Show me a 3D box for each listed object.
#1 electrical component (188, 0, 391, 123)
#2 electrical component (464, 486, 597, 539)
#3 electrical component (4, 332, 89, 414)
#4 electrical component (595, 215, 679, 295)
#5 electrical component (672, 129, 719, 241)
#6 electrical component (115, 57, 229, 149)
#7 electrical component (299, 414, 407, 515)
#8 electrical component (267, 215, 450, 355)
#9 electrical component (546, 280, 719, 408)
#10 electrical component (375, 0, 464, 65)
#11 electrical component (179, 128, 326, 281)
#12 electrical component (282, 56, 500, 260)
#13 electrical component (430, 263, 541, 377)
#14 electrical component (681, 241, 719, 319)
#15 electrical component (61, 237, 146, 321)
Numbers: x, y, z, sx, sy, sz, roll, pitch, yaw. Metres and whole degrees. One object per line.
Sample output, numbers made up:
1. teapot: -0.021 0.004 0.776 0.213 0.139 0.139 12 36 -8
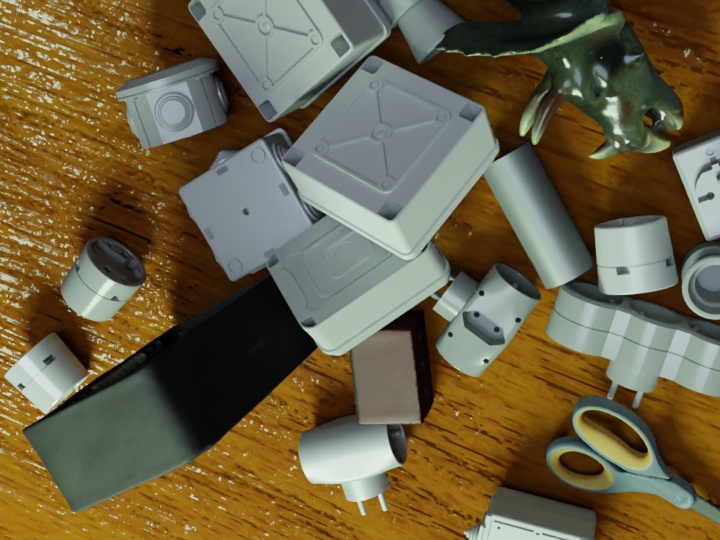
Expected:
1. electrical component: -0.051 -0.180 0.767 0.109 0.056 0.108 -33 93 44
2. electrical component: 0.129 0.210 0.829 0.096 0.061 0.061 13 107 12
3. electrical component: -0.264 0.088 0.913 0.055 0.055 0.047 -42 93 20
4. electrical component: 0.194 -0.011 0.761 0.055 0.055 0.047 -7 98 17
5. electrical component: 0.245 -0.056 0.723 0.047 0.077 0.065 -22 97 19
6. electrical component: -0.139 -0.127 0.812 0.080 0.080 0.051 -13 105 18
7. electrical component: 0.000 0.159 0.862 0.077 0.043 0.079 -15 99 19
8. electrical component: 0.000 0.000 0.787 0.113 0.057 0.078 -34 57 3
9. electrical component: 0.201 0.064 0.778 0.138 0.052 0.073 19 107 11
10. electrical component: 0.042 -0.181 0.766 0.045 0.045 0.055 -39 91 20
11. electrical component: -0.080 -0.049 0.830 0.100 0.048 0.099 -29 94 20
12. electrical component: 0.022 -0.079 0.750 0.109 0.056 0.108 31 75 31
13. electrical component: 0.081 0.027 0.807 0.079 0.043 0.077 37 110 4
14. electrical component: 0.247 0.006 0.749 0.045 0.055 0.045 4 104 15
15. electrical component: -0.211 0.009 0.878 0.055 0.055 0.047 43 114 2
